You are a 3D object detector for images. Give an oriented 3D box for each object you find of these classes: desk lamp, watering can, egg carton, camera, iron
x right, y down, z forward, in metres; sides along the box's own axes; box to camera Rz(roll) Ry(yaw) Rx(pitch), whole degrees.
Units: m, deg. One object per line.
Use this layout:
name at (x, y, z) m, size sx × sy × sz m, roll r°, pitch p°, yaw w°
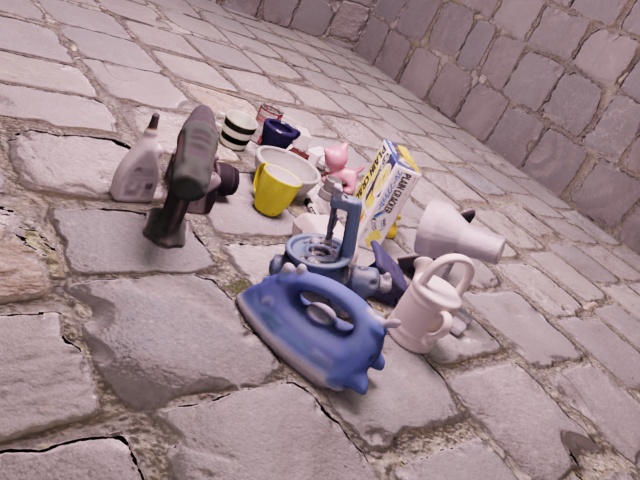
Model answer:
desk lamp at (0.269, 0.048, 1.179) m, size 0.203 × 0.213 × 0.118 m, roll 36°, pitch 27°, yaw 16°
watering can at (0.204, 0.099, 1.042) m, size 0.101 × 0.194 × 0.172 m, roll 5°, pitch 34°, yaw -39°
egg carton at (0.011, 0.004, 1.172) m, size 0.108 × 0.069 × 0.150 m, roll 4°, pitch 35°, yaw -41°
camera at (-0.224, -0.128, 1.150) m, size 0.137 × 0.100 × 0.142 m, roll 7°, pitch 32°, yaw -36°
iron at (-0.005, 0.112, 0.875) m, size 0.258 × 0.141 × 0.119 m, roll 34°, pitch 26°, yaw 12°

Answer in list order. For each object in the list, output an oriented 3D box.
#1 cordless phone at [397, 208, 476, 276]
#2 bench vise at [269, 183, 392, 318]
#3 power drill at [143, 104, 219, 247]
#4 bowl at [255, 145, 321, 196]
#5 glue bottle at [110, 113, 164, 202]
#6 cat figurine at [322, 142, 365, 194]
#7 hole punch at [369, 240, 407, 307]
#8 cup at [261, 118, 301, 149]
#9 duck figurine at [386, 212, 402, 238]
cordless phone at (0.270, 0.002, 1.297) m, size 0.094 × 0.185 × 0.148 m, roll 40°, pitch 28°, yaw 25°
bench vise at (0.039, 0.014, 1.007) m, size 0.208 × 0.219 × 0.121 m, roll 16°, pitch 28°, yaw -24°
power drill at (-0.231, -0.104, 0.974) m, size 0.076 × 0.208 × 0.229 m, roll 17°, pitch 27°, yaw -21°
bowl at (-0.086, -0.152, 1.358) m, size 0.168 × 0.074 × 0.167 m, roll 22°, pitch 26°, yaw -11°
glue bottle at (-0.312, -0.146, 1.013) m, size 0.078 × 0.173 × 0.037 m, roll 0°, pitch 37°, yaw -45°
cat figurine at (0.058, -0.203, 1.546) m, size 0.128 × 0.117 × 0.067 m, roll 23°, pitch 26°, yaw -9°
hole punch at (0.131, 0.065, 1.154) m, size 0.101 × 0.091 × 0.108 m, roll 20°, pitch 27°, yaw -16°
cup at (-0.110, -0.260, 1.512) m, size 0.118 × 0.095 × 0.091 m, roll -2°, pitch 38°, yaw -46°
duck figurine at (0.172, -0.066, 1.441) m, size 0.078 × 0.086 × 0.104 m, roll 13°, pitch 29°, yaw -28°
